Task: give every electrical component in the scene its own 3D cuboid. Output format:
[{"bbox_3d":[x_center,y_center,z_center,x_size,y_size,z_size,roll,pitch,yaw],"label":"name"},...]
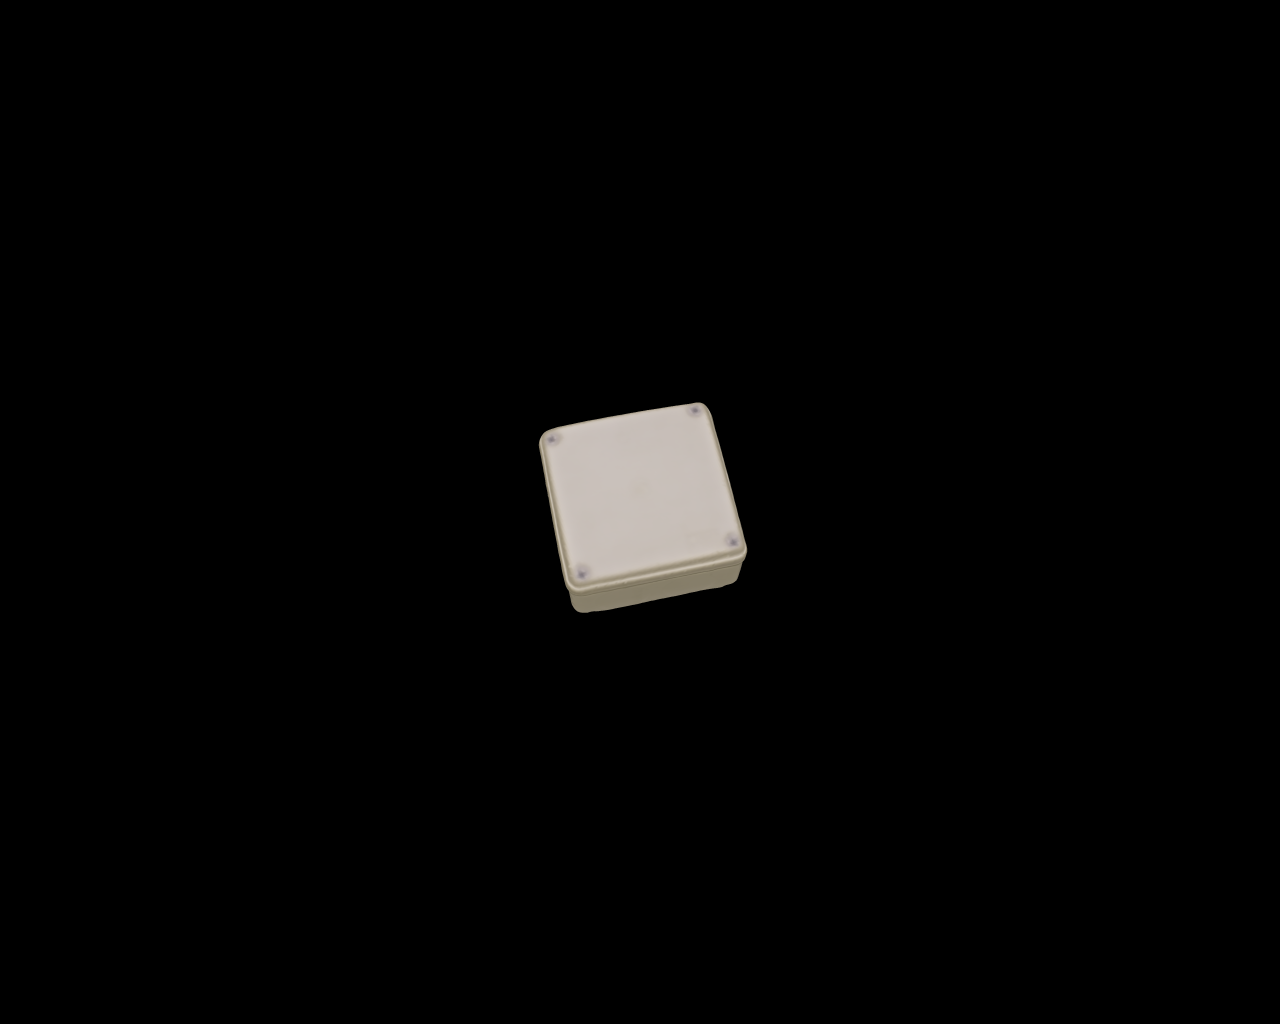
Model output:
[{"bbox_3d":[0.001,-0.003,0.650,0.109,0.109,0.056,-11,-24,-5],"label":"electrical component"}]
